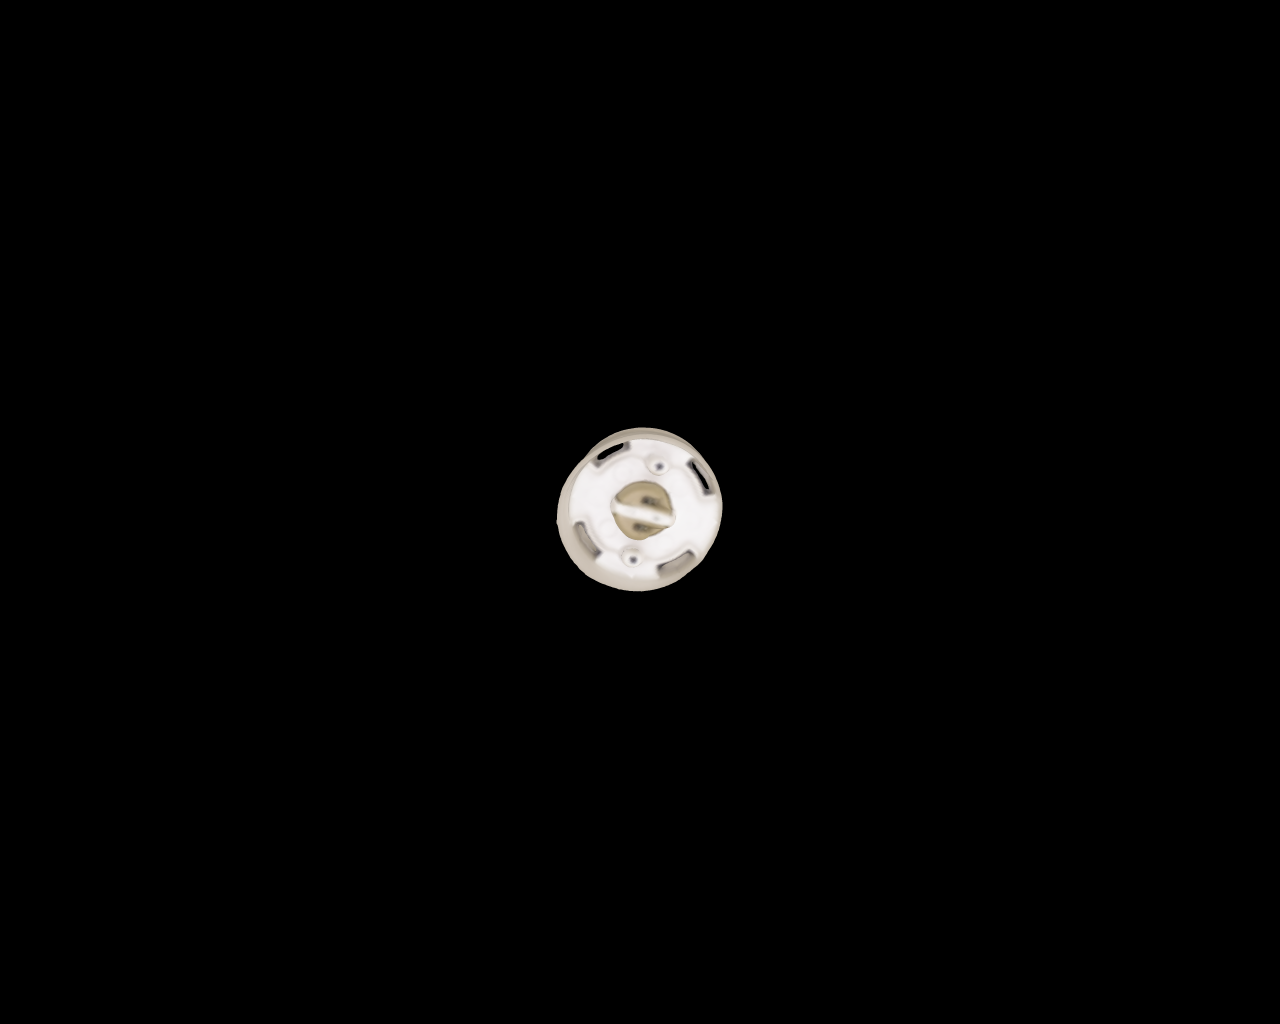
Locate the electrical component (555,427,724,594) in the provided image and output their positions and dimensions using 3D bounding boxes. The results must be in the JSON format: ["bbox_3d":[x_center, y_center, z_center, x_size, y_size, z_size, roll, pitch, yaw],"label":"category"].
[{"bbox_3d":[0.001,-0.003,0.650,0.099,0.099,0.064,0,16,0],"label":"electrical component"}]
